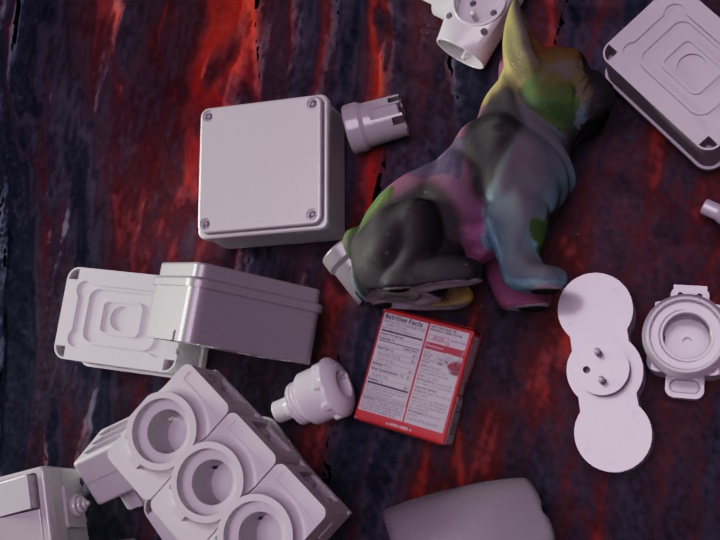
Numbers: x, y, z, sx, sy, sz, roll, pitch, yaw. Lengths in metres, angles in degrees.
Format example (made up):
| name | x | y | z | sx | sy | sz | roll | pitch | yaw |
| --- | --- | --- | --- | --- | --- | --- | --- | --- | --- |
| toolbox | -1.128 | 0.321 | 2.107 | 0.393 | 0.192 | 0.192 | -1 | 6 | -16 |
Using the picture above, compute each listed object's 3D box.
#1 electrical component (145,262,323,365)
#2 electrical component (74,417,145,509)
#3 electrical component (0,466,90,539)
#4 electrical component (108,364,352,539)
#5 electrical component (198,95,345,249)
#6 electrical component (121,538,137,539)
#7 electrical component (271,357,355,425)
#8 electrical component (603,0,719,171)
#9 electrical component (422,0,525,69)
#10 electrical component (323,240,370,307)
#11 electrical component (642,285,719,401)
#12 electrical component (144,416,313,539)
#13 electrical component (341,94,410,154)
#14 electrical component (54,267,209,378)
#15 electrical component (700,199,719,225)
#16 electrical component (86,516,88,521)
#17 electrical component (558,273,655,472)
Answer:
| name | x | y | z | sx | sy | sz | roll | pitch | yaw |
| --- | --- | --- | --- | --- | --- | --- | --- | --- | --- |
| electrical component | -0.094 | 0.032 | 0.806 | 0.078 | 0.113 | 0.057 | 0 | 78 | 56 |
| electrical component | -0.176 | 0.161 | 0.844 | 0.047 | 0.065 | 0.076 | -26 | 101 | 11 |
| electrical component | -0.250 | 0.185 | 0.806 | 0.096 | 0.061 | 0.061 | -16 | 73 | 13 |
| electrical component | -0.094 | 0.149 | 0.754 | 0.150 | 0.062 | 0.089 | 43 | 94 | 21 |
| electrical component | -0.070 | -0.076 | 0.859 | 0.109 | 0.056 | 0.108 | -4 | 78 | 17 |
| electrical component | -0.195 | 0.266 | 0.818 | 0.057 | 0.078 | 0.113 | 34 | 91 | 19 |
| electrical component | -0.038 | 0.098 | 0.820 | 0.062 | 0.048 | 0.048 | -26 | 72 | 21 |
| electrical component | 0.238 | -0.135 | 0.771 | 0.078 | 0.057 | 0.113 | -43 | 70 | 6 |
| electrical component | 0.083 | -0.209 | 0.844 | 0.079 | 0.044 | 0.077 | 30 | 89 | 22 |
| electrical component | 0.000 | 0.000 | 0.831 | 0.040 | 0.040 | 0.046 | -38 | 76 | 7 |
| electrical component | 0.224 | 0.048 | 0.737 | 0.058 | 0.057 | 0.078 | 3 | 80 | 19 |
| electrical component | -0.095 | 0.172 | 0.815 | 0.113 | 0.057 | 0.078 | -42 | 70 | 6 |
| electrical component | 0.013 | -0.117 | 0.851 | 0.046 | 0.040 | 0.040 | -15 | 75 | 8 |
| electrical component | -0.179 | 0.043 | 0.870 | 0.113 | 0.057 | 0.078 | 5 | 81 | 19 |
| electrical component | 0.269 | -0.032 | 0.752 | 0.061 | 0.035 | 0.035 | 29 | 89 | 23 |
| electrical component | -0.269 | 0.221 | 0.865 | 0.056 | 0.050 | 0.089 | 40 | 92 | 21 |
| electrical component | 0.169 | 0.069 | 0.742 | 0.052 | 0.074 | 0.138 | -9 | 76 | 16 |
